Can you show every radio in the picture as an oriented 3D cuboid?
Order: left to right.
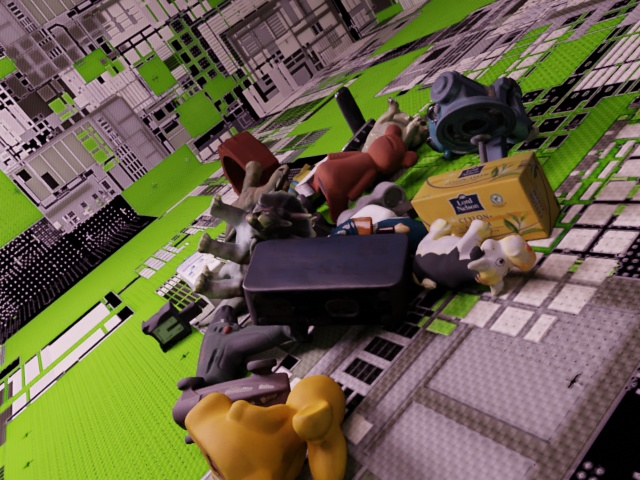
[{"bbox_3d":[0.012,0.056,0.759,0.230,0.073,0.131,-4,32,12],"label":"radio"}]

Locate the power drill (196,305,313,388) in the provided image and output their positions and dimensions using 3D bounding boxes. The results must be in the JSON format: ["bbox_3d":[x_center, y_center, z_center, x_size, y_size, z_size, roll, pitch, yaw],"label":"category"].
[{"bbox_3d":[-0.109,0.142,0.866,0.207,0.085,0.232,-24,25,17],"label":"power drill"}]

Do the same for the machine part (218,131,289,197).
[{"bbox_3d":[-0.165,-0.163,1.376,0.087,0.200,0.202,-39,65,-20],"label":"machine part"}]

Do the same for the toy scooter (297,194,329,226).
[{"bbox_3d":[-0.060,-0.026,1.153,0.135,0.075,0.184,-39,25,2],"label":"toy scooter"}]

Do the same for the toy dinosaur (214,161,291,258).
[{"bbox_3d":[-0.133,-0.055,1.112,0.471,0.105,0.198,126,161,-54],"label":"toy dinosaur"}]

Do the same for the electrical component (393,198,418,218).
[{"bbox_3d":[0.162,-0.056,0.949,0.063,0.021,0.094,-31,21,11],"label":"electrical component"}]

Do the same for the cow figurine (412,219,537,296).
[{"bbox_3d":[0.185,0.028,0.678,0.098,0.068,0.167,-48,20,-14],"label":"cow figurine"}]

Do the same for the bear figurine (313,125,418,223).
[{"bbox_3d":[0.090,-0.138,1.081,0.196,0.120,0.131,-26,-24,-11],"label":"bear figurine"}]

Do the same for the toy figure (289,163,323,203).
[{"bbox_3d":[-0.034,-0.117,1.296,0.180,0.082,0.089,-40,32,-23],"label":"toy figure"}]

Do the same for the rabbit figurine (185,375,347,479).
[{"bbox_3d":[-0.038,0.204,0.588,0.173,0.121,0.162,-26,7,-32],"label":"rabbit figurine"}]

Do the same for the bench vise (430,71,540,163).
[{"bbox_3d":[0.268,-0.156,0.846,0.129,0.223,0.240,-23,54,40],"label":"bench vise"}]

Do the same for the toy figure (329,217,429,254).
[{"bbox_3d":[0.092,-0.008,0.823,0.155,0.064,0.058,5,40,5],"label":"toy figure"}]

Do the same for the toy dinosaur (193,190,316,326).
[{"bbox_3d":[-0.122,0.047,0.974,0.404,0.192,0.131,108,176,-48],"label":"toy dinosaur"}]

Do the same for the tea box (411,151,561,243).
[{"bbox_3d":[0.225,-0.048,0.739,0.170,0.098,0.068,-12,31,50],"label":"tea box"}]

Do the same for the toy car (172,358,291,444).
[{"bbox_3d":[-0.122,0.215,0.712,0.202,0.053,0.089,-21,69,32],"label":"toy car"}]

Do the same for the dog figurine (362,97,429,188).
[{"bbox_3d":[0.146,-0.199,1.200,0.190,0.121,0.172,-54,-23,10],"label":"dog figurine"}]

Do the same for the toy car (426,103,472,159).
[{"bbox_3d":[0.266,-0.218,1.010,0.103,0.161,0.109,40,80,23],"label":"toy car"}]

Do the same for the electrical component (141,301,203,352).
[{"bbox_3d":[-0.300,0.165,1.107,0.119,0.074,0.048,-41,22,-3],"label":"electrical component"}]

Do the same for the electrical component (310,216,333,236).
[{"bbox_3d":[-0.001,-0.002,0.990,0.078,0.102,0.045,-55,11,13],"label":"electrical component"}]

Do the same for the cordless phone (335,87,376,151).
[{"bbox_3d":[0.075,-0.267,1.301,0.089,0.184,0.146,-2,39,49],"label":"cordless phone"}]
